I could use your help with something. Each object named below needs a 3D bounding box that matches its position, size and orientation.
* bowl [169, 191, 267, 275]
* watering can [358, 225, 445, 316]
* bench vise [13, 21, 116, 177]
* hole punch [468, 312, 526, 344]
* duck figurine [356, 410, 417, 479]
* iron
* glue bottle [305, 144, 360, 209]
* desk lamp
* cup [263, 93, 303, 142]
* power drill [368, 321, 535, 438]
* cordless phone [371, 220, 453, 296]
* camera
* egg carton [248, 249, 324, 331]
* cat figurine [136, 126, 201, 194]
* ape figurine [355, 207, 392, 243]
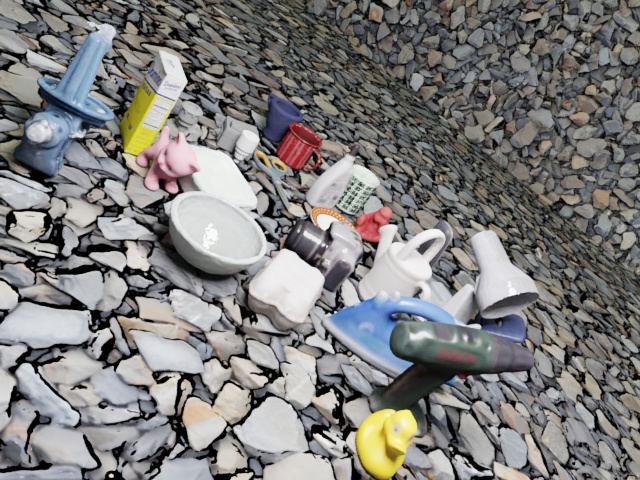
[{"bbox_3d":[-0.174,0.001,0.923,0.168,0.074,0.167,28,29,-17],"label":"bowl"},{"bbox_3d":[0.162,0.045,1.115,0.172,0.194,0.101,45,29,16],"label":"watering can"},{"bbox_3d":[-0.367,-0.212,0.872,0.122,0.219,0.207,19,32,-30],"label":"bench vise"},{"bbox_3d":[0.384,0.195,1.251,0.101,0.091,0.109,35,28,-4],"label":"hole punch"},{"bbox_3d":[0.103,0.274,0.811,0.077,0.086,0.104,33,28,-7],"label":"duck figurine"},{"bbox_3d":[0.146,0.151,0.991,0.259,0.141,0.118,27,29,-18],"label":"iron"},{"bbox_3d":[0.040,-0.145,1.288,0.078,0.173,0.037,7,39,-43],"label":"glue bottle"},{"bbox_3d":[0.325,0.098,1.200,0.118,0.213,0.202,11,37,-39],"label":"desk lamp"},{"bbox_3d":[-0.110,-0.305,1.445,0.117,0.095,0.092,49,30,23],"label":"cup"},{"bbox_3d":[0.182,0.207,0.873,0.230,0.208,0.075,23,31,-25],"label":"power drill"},{"bbox_3d":[0.207,0.013,1.224,0.094,0.185,0.147,14,35,-37],"label":"cordless phone"},{"bbox_3d":[0.010,0.004,1.103,0.137,0.100,0.143,32,28,-10],"label":"camera"},{"bbox_3d":[-0.055,0.079,0.947,0.107,0.069,0.150,36,28,-2],"label":"egg carton"},{"bbox_3d":[-0.260,-0.146,1.004,0.067,0.117,0.127,8,39,-43],"label":"cat figurine"},{"bbox_3d":[0.130,-0.040,1.318,0.077,0.092,0.076,46,29,17],"label":"ape figurine"}]
